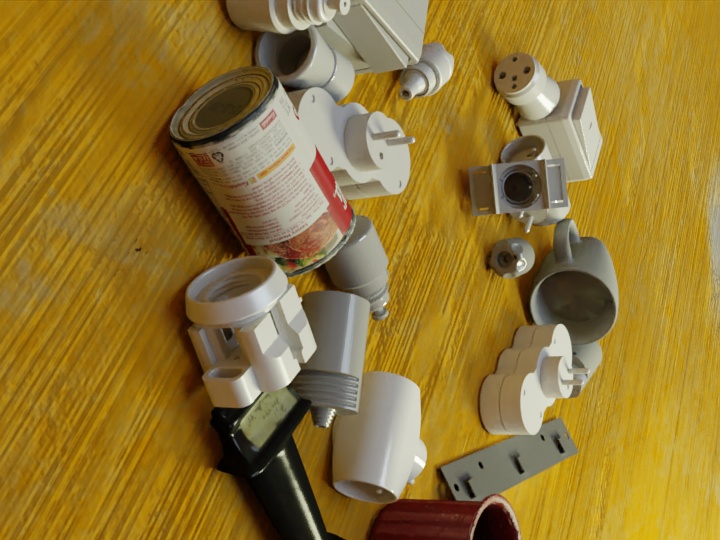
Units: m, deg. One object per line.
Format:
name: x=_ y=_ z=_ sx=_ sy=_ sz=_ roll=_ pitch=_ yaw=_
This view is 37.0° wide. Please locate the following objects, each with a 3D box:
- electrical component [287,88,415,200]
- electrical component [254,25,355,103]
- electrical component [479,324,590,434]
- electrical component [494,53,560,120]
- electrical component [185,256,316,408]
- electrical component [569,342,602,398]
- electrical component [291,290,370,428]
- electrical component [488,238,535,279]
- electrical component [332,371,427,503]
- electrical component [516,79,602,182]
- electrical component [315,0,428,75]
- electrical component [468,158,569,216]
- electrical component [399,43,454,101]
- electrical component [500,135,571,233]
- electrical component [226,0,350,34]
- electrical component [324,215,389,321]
electrical component: x=-0.002 y=-0.081 z=0.689 sx=0.138 sy=0.074 sz=0.052 roll=10 pitch=77 yaw=-58
electrical component: x=-0.031 y=-0.129 z=0.679 sx=0.065 sy=0.044 sz=0.044 roll=20 pitch=69 yaw=-62
electrical component: x=0.163 y=0.093 z=0.941 sx=0.138 sy=0.074 sz=0.052 roll=-45 pitch=124 yaw=-52
electrical component: x=0.153 y=-0.169 z=0.988 sx=0.055 sy=0.045 sz=0.045 roll=30 pitch=61 yaw=-53
electrical component: x=-0.062 y=0.029 z=0.590 sx=0.078 sy=0.058 sz=0.057 roll=-51 pitch=131 yaw=-49
electrical component: x=0.200 y=0.095 z=1.033 sx=0.081 sy=0.043 sz=0.043 roll=-37 pitch=117 yaw=-55
electrical component: x=-0.019 y=0.058 z=0.671 sx=0.043 sy=0.043 sz=0.081 roll=33 pitch=58 yaw=-53
electrical component: x=0.139 y=-0.012 z=0.954 sx=0.061 sy=0.035 sz=0.035 roll=-13 pitch=97 yaw=-61
electrical component: x=0.020 y=0.120 z=0.726 sx=0.079 sy=0.044 sz=0.077 roll=47 pitch=48 yaw=-46
electrical component: x=0.201 y=-0.129 z=1.047 sx=0.096 sy=0.061 sz=0.061 roll=60 pitch=39 yaw=-36
electrical component: x=0.002 y=-0.169 z=0.719 sx=0.096 sy=0.062 sz=0.061 roll=37 pitch=55 yaw=-51
electrical component: x=0.133 y=-0.070 z=0.915 sx=0.064 sy=0.081 sz=0.042 roll=-63 pitch=148 yaw=-86
electrical component: x=0.047 y=-0.147 z=0.818 sx=0.061 sy=0.035 sz=0.035 roll=-52 pitch=129 yaw=-45
electrical component: x=0.157 y=-0.069 z=0.983 sx=0.077 sy=0.043 sz=0.079 roll=59 pitch=39 yaw=-37
electrical component: x=-0.042 y=-0.159 z=0.634 sx=0.040 sy=0.078 sz=0.040 roll=-34 pitch=130 yaw=-54
electrical component: x=0.000 y=0.000 z=0.714 sx=0.040 sy=0.040 sz=0.078 roll=-59 pitch=134 yaw=-45
